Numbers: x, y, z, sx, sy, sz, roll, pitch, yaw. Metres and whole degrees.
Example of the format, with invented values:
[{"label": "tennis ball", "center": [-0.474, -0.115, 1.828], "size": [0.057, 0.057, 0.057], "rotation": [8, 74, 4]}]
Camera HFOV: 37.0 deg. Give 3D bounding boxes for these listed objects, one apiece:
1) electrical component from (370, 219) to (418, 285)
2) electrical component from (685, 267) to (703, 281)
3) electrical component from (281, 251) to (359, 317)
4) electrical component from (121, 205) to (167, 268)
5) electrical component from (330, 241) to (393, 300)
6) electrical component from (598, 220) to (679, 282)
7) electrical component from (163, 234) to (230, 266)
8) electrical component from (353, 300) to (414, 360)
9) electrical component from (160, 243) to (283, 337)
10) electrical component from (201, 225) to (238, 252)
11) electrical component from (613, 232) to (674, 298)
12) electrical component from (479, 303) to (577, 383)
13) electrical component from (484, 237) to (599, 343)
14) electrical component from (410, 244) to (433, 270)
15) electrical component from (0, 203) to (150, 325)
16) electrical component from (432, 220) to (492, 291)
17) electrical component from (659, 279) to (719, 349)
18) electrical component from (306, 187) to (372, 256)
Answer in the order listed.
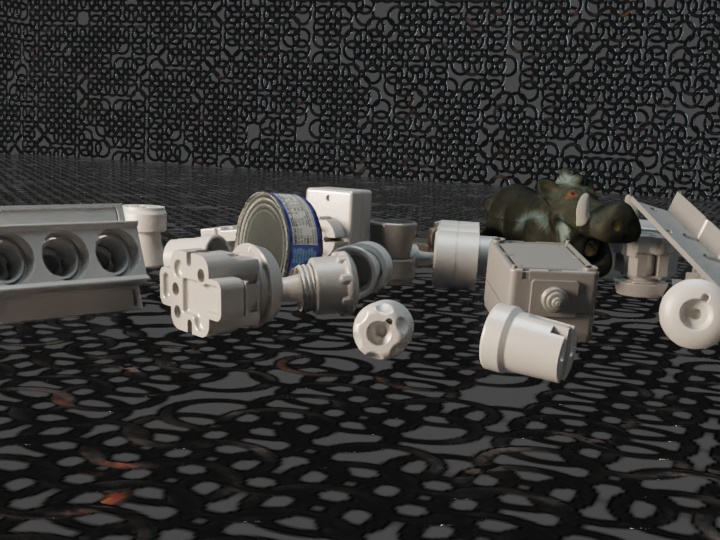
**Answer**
[{"label": "electrical component", "center": [0.029, -0.017, 0.975], "size": [0.045, 0.055, 0.045], "rotation": [3, 8, 0]}, {"label": "electrical component", "center": [0.318, 0.008, 0.942], "size": [0.066, 0.048, 0.055], "rotation": [4, 15, 8]}, {"label": "electrical component", "center": [-0.033, 0.012, 0.786], "size": [0.062, 0.048, 0.048], "rotation": [-6, 9, -12]}, {"label": "electrical component", "center": [-0.203, -0.032, 1.004], "size": [0.045, 0.055, 0.045], "rotation": [3, 8, 0]}, {"label": "electrical component", "center": [0.000, 0.000, 0.881], "size": [0.045, 0.045, 0.055], "rotation": [5, 7, 16]}, {"label": "electrical component", "center": [0.261, -0.021, 1.087], "size": [0.109, 0.056, 0.109], "rotation": [6, 8, 24]}, {"label": "electrical component", "center": [-0.142, -0.011, 0.933], "size": [0.046, 0.040, 0.040], "rotation": [0, 5, 28]}, {"label": "electrical component", "center": [0.017, 0.035, 0.666], "size": [0.035, 0.035, 0.061], "rotation": [4, 5, 11]}, {"label": "electrical component", "center": [-0.088, 0.012, 0.714], "size": [0.057, 0.058, 0.078], "rotation": [-7, 12, -38]}, {"label": "electrical component", "center": [-0.113, -0.023, 1.015], "size": [0.055, 0.048, 0.066], "rotation": [-2, 5, 23]}, {"label": "electrical component", "center": [0.255, -0.005, 0.971], "size": [0.048, 0.055, 0.066], "rotation": [1, 8, -15]}, {"label": "electrical component", "center": [0.098, 0.043, 0.621], "size": [0.046, 0.040, 0.040], "rotation": [14, 12, 26]}, {"label": "electrical component", "center": [0.127, 0.019, 0.755], "size": [0.062, 0.061, 0.096], "rotation": [2, 16, -5]}, {"label": "electrical component", "center": [0.042, -0.013, 1.033], "size": [0.061, 0.035, 0.035], "rotation": [3, 7, -19]}, {"label": "electrical component", "center": [-0.217, -0.003, 0.742], "size": [0.121, 0.078, 0.063], "rotation": [-5, -11, -45]}, {"label": "electrical component", "center": [0.106, -0.014, 0.986], "size": [0.074, 0.052, 0.138], "rotation": [4, 9, 6]}, {"label": "electrical component", "center": [0.234, 0.030, 0.752], "size": [0.048, 0.048, 0.062], "rotation": [5, 1, 15]}, {"label": "electrical component", "center": [-0.029, -0.029, 0.938], "size": [0.047, 0.083, 0.076], "rotation": [7, 8, 28]}]
